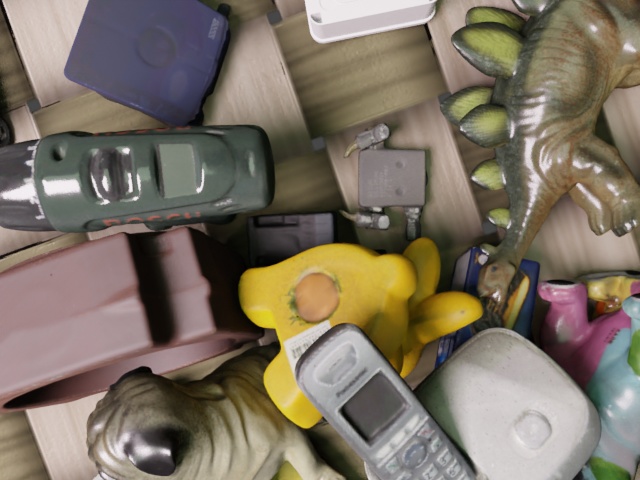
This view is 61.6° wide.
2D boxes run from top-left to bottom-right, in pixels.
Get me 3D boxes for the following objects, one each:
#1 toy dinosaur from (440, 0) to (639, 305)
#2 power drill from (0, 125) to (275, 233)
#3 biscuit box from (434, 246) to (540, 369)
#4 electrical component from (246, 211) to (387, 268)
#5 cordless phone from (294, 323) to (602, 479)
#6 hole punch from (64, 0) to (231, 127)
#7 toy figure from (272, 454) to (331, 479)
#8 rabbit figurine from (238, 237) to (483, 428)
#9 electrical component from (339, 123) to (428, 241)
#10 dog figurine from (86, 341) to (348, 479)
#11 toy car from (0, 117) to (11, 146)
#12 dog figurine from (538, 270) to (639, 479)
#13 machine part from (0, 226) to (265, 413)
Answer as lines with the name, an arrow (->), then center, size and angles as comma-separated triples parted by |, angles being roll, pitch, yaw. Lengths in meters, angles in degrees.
toy dinosaur -> 0.220, -0.168, 0.440 | 0.199, 0.105, 0.471 | 27, 85, 6
power drill -> -0.146, -0.045, 0.421 | 0.232, 0.207, 0.086 | -6, 87, 2
biscuit box -> 0.133, 0.112, 0.455 | 0.063, 0.059, 0.202 | 13, 77, 3
electrical component -> -0.001, -0.001, 0.477 | 0.119, 0.075, 0.047 | -3, 94, 8
cordless phone -> 0.077, 0.098, 0.342 | 0.146, 0.089, 0.184 | -41, 112, -8
hole punch -> -0.148, -0.166, 0.473 | 0.116, 0.092, 0.142 | 21, 91, -1
toy figure -> 0.010, 0.262, 0.492 | 0.180, 0.082, 0.089 | 37, 83, 6
rabbit figurine -> 0.038, 0.065, 0.434 | 0.162, 0.173, 0.122 | -35, 54, 3
electrical component -> 0.059, -0.052, 0.485 | 0.078, 0.045, 0.102 | 6, 94, 5
dog figurine -> -0.077, 0.120, 0.414 | 0.121, 0.172, 0.190 | -37, 126, 10
toy car -> -0.360, -0.130, 0.480 | 0.109, 0.103, 0.161 | -6, 95, 3
dog figurine -> 0.237, 0.139, 0.432 | 0.191, 0.109, 0.219 | -2, 98, -34
machine part -> -0.159, 0.065, 0.425 | 0.202, 0.201, 0.087 | -18, 76, 5
